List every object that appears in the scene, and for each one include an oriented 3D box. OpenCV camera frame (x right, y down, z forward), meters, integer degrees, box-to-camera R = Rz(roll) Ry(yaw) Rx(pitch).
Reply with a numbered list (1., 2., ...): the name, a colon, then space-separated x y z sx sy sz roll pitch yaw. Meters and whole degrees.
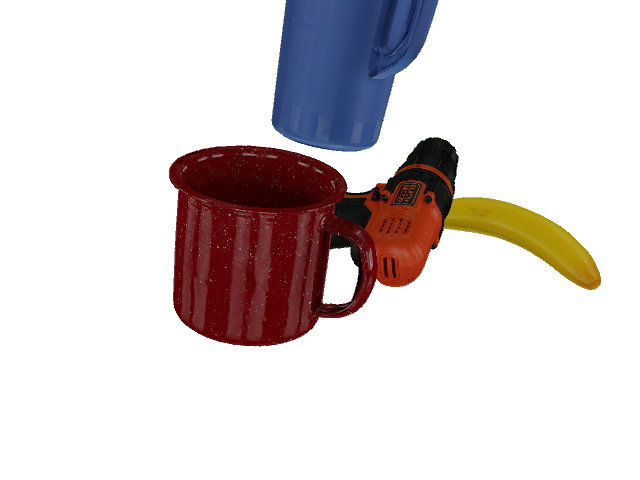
1. banana: 0.186 -0.004 1.042 0.198 0.069 0.037 17 -28 26
2. mug: -0.025 0.006 0.565 0.117 0.081 0.093 15 25 18
3. power drill: 0.011 -0.032 0.854 0.188 0.057 0.184 1 31 19
4. pitcher: 0.032 -0.210 1.013 0.145 0.243 0.149 11 18 0
